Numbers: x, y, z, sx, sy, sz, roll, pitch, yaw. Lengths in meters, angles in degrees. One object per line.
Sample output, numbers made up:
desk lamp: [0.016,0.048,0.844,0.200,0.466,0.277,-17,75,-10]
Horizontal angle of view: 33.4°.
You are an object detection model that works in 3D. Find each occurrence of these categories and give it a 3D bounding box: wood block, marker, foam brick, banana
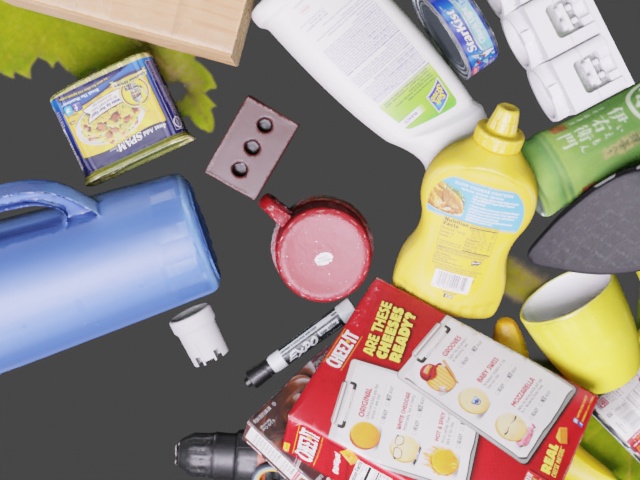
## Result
wood block: [-0.160,-0.220,0.903,0.206,0.090,0.091,15,93,-2]
marker: [-0.018,0.095,0.966,0.121,0.020,0.020,-36,94,2]
foam brick: [-0.058,-0.081,0.934,0.053,0.051,0.078,29,94,-3]
banana: [0.205,0.159,0.958,0.070,0.037,0.198,-40,90,25]

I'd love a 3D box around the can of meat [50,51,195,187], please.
can of meat: [-0.173,-0.105,0.930,0.102,0.057,0.084,-25,93,1]

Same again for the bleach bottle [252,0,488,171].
bleach bottle: [0.060,-0.134,0.927,0.102,0.068,0.251,-41,96,5]

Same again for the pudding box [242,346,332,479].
pudding box: [0.002,0.160,0.925,0.090,0.039,0.113,41,57,12]

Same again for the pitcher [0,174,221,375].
pitcher: [-0.216,0.021,0.901,0.243,0.149,0.145,-18,86,-2]

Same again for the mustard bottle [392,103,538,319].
mustard bottle: [0.129,-0.027,0.899,0.096,0.058,0.192,16,122,2]

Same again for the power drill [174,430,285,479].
power drill: [-0.043,0.264,0.961,0.184,0.057,0.188,4,95,-1]

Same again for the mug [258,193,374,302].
mug: [-0.006,0.001,0.927,0.117,0.081,0.093,44,93,-4]

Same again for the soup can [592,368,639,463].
soup can: [0.298,0.140,0.947,0.102,0.068,0.068,-44,94,4]

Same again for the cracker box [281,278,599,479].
cracker box: [0.099,0.152,0.881,0.214,0.072,0.164,27,52,11]

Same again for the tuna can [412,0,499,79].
tuna can: [0.116,-0.182,0.910,0.034,0.086,0.086,-34,94,1]

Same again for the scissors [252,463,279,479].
scissors: [0.002,0.282,0.928,0.096,0.016,0.201,-42,95,0]
